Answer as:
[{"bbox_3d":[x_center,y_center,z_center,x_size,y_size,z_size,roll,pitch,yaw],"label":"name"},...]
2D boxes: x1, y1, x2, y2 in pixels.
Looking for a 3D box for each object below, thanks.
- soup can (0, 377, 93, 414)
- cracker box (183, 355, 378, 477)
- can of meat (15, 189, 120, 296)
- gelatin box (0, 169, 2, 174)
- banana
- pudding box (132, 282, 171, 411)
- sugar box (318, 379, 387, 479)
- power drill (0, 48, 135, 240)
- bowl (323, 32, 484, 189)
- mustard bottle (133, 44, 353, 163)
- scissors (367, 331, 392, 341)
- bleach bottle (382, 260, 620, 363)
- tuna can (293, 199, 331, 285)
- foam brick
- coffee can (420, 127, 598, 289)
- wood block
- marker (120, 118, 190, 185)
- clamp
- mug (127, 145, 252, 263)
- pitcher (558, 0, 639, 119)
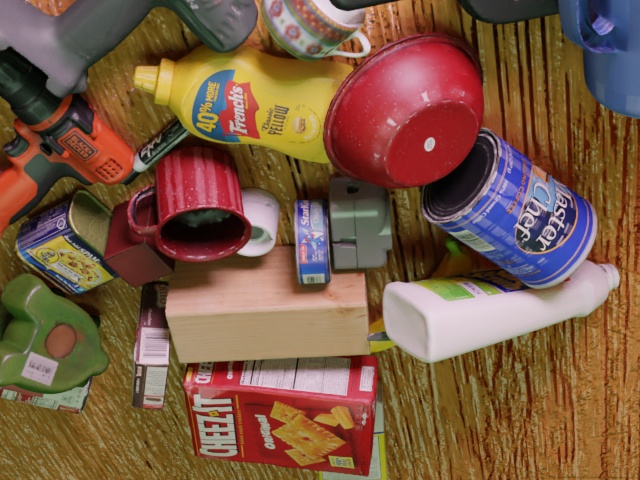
[{"bbox_3d":[-0.325,0.163,1.260,0.102,0.068,0.069,16,135,-16],"label":"soup can"},{"bbox_3d":[-0.043,0.197,1.232,0.214,0.072,0.164,5,139,4],"label":"cracker box"},{"bbox_3d":[-0.250,0.007,1.101,0.084,0.057,0.102,-23,132,26],"label":"can of meat"},{"bbox_3d":[-0.355,-0.080,1.029,0.073,0.030,0.089,-3,137,4],"label":"gelatin box"},{"bbox_3d":[0.108,0.065,1.163,0.069,0.037,0.198,21,126,-25],"label":"banana"},{"bbox_3d":[-0.184,0.116,1.176,0.039,0.113,0.090,5,138,-7],"label":"pudding box"},{"bbox_3d":[0.037,0.243,1.357,0.093,0.048,0.176,-1,134,4],"label":"sugar box"},{"bbox_3d":[-0.292,-0.076,0.982,0.188,0.057,0.184,-33,132,13],"label":"power drill"},{"bbox_3d":[0.086,-0.099,0.939,0.162,0.055,0.162,-17,137,-17],"label":"bowl"},{"bbox_3d":[-0.070,-0.128,0.953,0.191,0.058,0.096,10,134,-9],"label":"mustard bottle"},{"bbox_3d":[0.143,0.086,1.156,0.201,0.016,0.096,13,127,-47],"label":"scissors"},{"bbox_3d":[0.197,0.060,1.103,0.250,0.103,0.068,-12,111,-24],"label":"bleach bottle"},{"bbox_3d":[-0.007,0.001,1.070,0.034,0.086,0.086,-3,137,2],"label":"tuna can"},{"bbox_3d":[-0.178,-0.001,1.077,0.053,0.078,0.051,-21,131,21],"label":"foam brick"},{"bbox_3d":[0.181,-0.029,1.022,0.140,0.103,0.103,31,129,-28],"label":"coffee can"},{"bbox_3d":[-0.053,0.067,1.138,0.206,0.090,0.091,-3,137,4],"label":"wood block"},{"bbox_3d":[-0.156,-0.088,1.025,0.020,0.020,0.121,34,128,-30],"label":"marker"},{"bbox_3d":[0.117,-0.220,0.848,0.209,0.036,0.165,23,116,-30],"label":"clamp"},{"bbox_3d":[-0.127,-0.034,1.024,0.117,0.081,0.093,-11,146,2],"label":"mug"},{"bbox_3d":[0.250,-0.205,0.811,0.149,0.145,0.243,-3,140,10],"label":"pitcher"}]
